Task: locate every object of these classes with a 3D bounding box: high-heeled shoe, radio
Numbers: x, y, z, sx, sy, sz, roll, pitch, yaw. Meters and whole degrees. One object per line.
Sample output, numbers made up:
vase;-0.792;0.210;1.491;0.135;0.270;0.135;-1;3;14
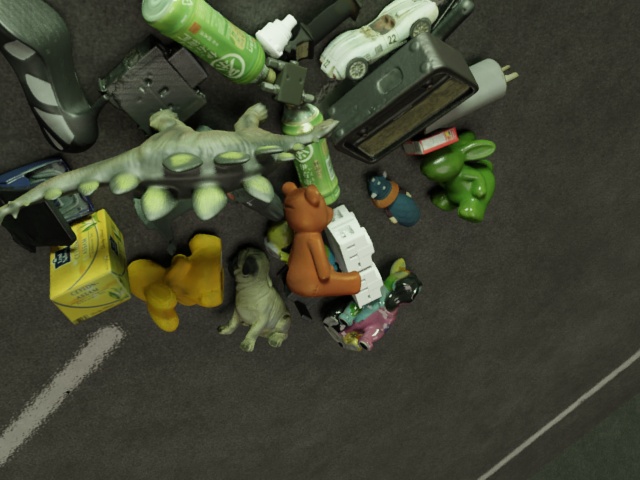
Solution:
high-heeled shoe;-0.388;-0.227;0.714;0.145;0.086;0.248;-23;120;34
radio;0.125;-0.221;0.870;0.229;0.073;0.131;-34;154;31

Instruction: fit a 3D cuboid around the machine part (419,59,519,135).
machine part;0.242;-0.256;0.965;0.243;0.079;0.079;-26;132;-4

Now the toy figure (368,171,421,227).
toy figure;0.140;-0.079;1.065;0.058;0.064;0.154;-17;139;40

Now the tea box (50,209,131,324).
tea box;-0.361;0.037;0.841;0.098;0.170;0.068;-26;133;-7

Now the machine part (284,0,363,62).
machine part;0.001;-0.318;0.813;0.139;0.039;0.084;-41;173;-1

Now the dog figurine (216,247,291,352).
dog figurine;-0.108;0.106;1.073;0.172;0.121;0.190;-9;117;-60

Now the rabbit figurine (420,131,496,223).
rabbit figurine;0.273;-0.131;1.045;0.170;0.121;0.159;28;103;-40

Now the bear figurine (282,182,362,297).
bear figurine;-0.005;-0.003;0.942;0.132;0.120;0.195;-2;95;-36

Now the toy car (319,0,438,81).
toy car;0.091;-0.318;0.847;0.202;0.074;0.056;-31;136;-1

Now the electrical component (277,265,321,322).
electrical component;-0.035;0.105;1.082;0.048;0.119;0.074;-45;128;12

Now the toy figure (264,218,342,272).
toy figure;-0.030;0.020;1.045;0.180;0.082;0.089;34;79;-31

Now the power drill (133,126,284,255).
power drill;-0.188;-0.063;0.908;0.207;0.086;0.231;-31;131;4

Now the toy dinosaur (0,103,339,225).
toy dinosaur;-0.182;-0.102;0.721;0.471;0.199;0.104;-17;122;-17

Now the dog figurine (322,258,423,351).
dog figurine;0.127;0.140;1.197;0.219;0.191;0.108;-41;97;-23

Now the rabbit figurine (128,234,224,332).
rabbit figurine;-0.259;0.080;0.954;0.173;0.162;0.121;4;137;-7

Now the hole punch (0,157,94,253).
hole punch;-0.421;-0.056;0.811;0.116;0.092;0.142;-2;135;14

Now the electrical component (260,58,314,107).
electrical component;-0.045;-0.237;0.808;0.094;0.021;0.063;6;105;-37

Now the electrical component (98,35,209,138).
electrical component;-0.232;-0.223;0.778;0.134;0.058;0.114;-38;134;6
